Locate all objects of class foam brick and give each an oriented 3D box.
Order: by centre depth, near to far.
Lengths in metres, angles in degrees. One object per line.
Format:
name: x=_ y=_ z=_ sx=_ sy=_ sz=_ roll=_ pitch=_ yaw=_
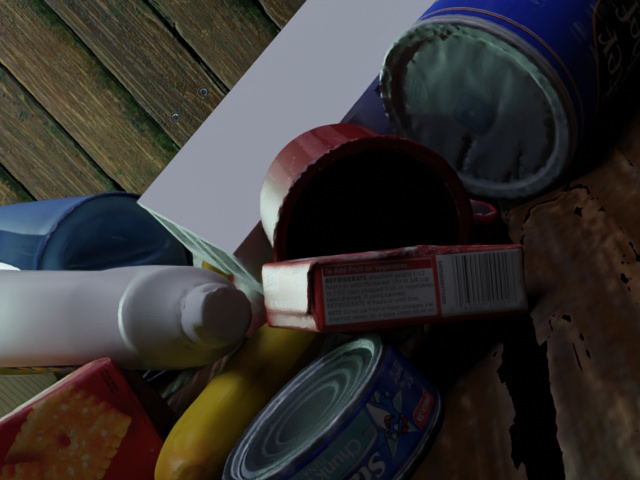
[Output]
foam brick: x=-0.139 y=0.126 z=0.681 sx=0.053 sy=0.051 sz=0.078 roll=-39 pitch=10 yaw=31

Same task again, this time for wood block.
wood block: x=-0.306 y=0.140 z=1.035 sx=0.091 sy=0.090 sz=0.206 roll=-54 pitch=4 yaw=-8

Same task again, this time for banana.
banana: x=-0.037 y=0.074 z=0.503 sx=0.070 sy=0.037 sz=0.197 roll=-63 pitch=-6 yaw=29

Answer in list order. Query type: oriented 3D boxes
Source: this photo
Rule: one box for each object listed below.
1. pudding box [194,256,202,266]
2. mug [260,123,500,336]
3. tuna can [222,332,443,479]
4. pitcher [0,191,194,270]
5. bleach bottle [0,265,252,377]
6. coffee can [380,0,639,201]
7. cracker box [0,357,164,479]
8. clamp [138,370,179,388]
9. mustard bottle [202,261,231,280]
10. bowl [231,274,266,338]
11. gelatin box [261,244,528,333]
pudding box: x=-0.071 y=0.000 z=0.948 sx=0.089 sy=0.039 sz=0.114 roll=-39 pitch=5 yaw=-35
mug: x=0.028 y=-0.011 z=0.513 sx=0.117 sy=0.093 sz=0.081 roll=-4 pitch=16 yaw=-12
tuna can: x=0.004 y=0.075 z=0.408 sx=0.086 sy=0.033 sz=0.086 roll=-41 pitch=10 yaw=9
pitcher: x=-0.228 y=0.023 z=0.885 sx=0.144 sy=0.149 sz=0.243 roll=-37 pitch=23 yaw=-32
bleach bottle: x=-0.127 y=0.044 z=0.591 sx=0.102 sy=0.068 sz=0.251 roll=4 pitch=-7 yaw=-38
coffee can: x=0.109 y=-0.102 z=0.544 sx=0.140 sy=0.103 sz=0.103 roll=-49 pitch=12 yaw=-34
cracker box: x=-0.186 y=0.145 z=0.529 sx=0.213 sy=0.072 sz=0.164 roll=-29 pitch=-4 yaw=-19
clamp: x=-0.148 y=0.097 z=0.751 sx=0.171 sy=0.039 sz=0.120 roll=-44 pitch=-35 yaw=12
mustard bottle: x=-0.040 y=-0.042 z=0.766 sx=0.192 sy=0.058 sz=0.096 roll=109 pitch=-172 yaw=-48
bowl: x=-0.004 y=0.001 z=0.683 sx=0.162 sy=0.055 sz=0.162 roll=-41 pitch=11 yaw=9
gelatin box: x=0.028 y=0.018 z=0.432 sx=0.089 sy=0.030 sz=0.073 roll=-4 pitch=-1 yaw=-17
